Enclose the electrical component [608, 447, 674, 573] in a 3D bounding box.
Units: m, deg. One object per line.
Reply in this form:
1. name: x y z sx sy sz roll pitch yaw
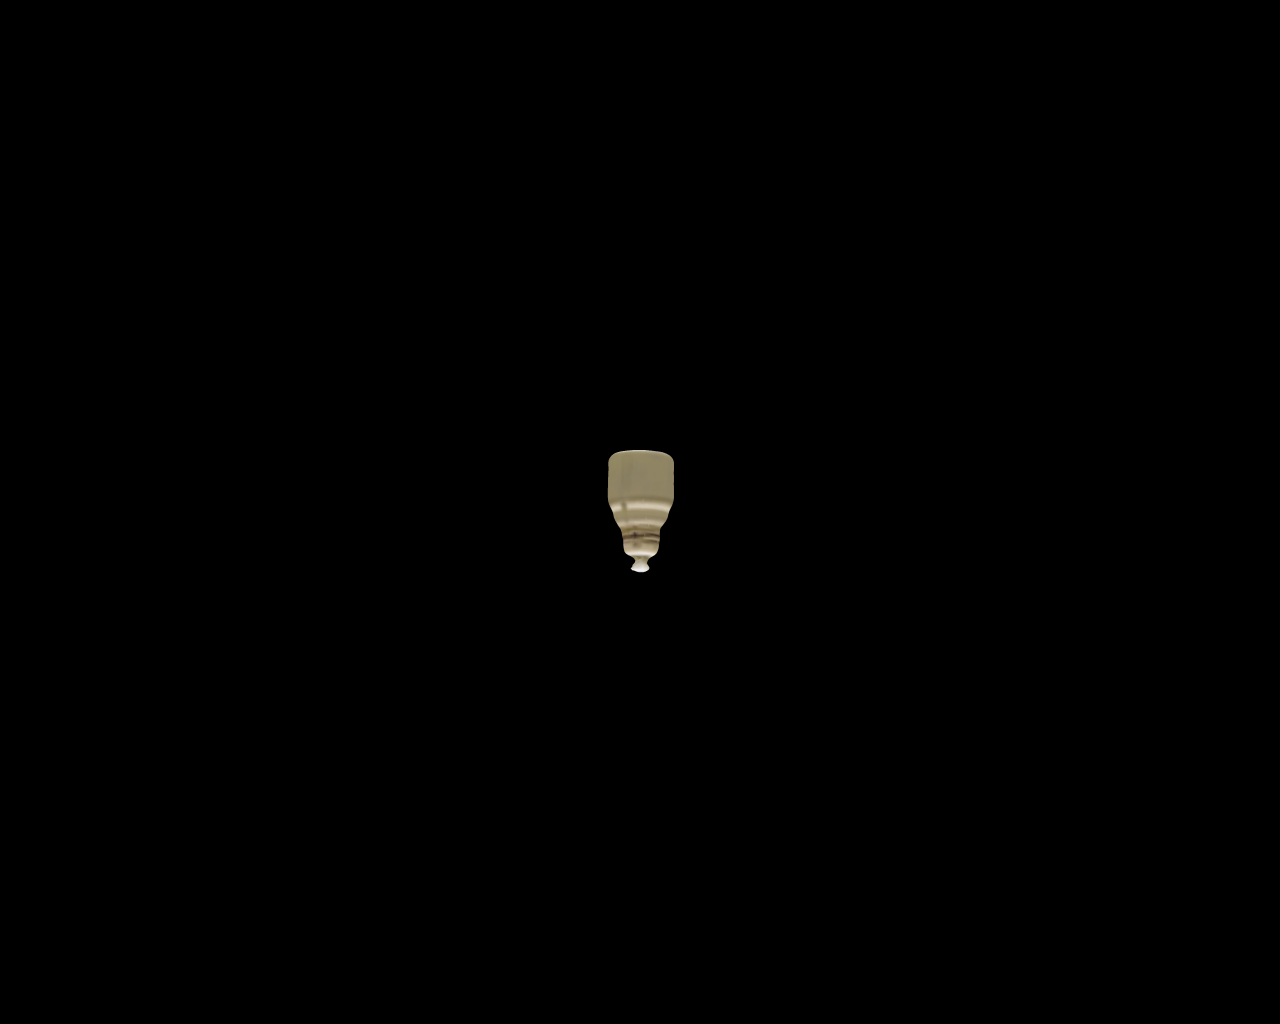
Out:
1. electrical component: 0.001 -0.003 0.650 0.040 0.078 0.040 0 -9 0
